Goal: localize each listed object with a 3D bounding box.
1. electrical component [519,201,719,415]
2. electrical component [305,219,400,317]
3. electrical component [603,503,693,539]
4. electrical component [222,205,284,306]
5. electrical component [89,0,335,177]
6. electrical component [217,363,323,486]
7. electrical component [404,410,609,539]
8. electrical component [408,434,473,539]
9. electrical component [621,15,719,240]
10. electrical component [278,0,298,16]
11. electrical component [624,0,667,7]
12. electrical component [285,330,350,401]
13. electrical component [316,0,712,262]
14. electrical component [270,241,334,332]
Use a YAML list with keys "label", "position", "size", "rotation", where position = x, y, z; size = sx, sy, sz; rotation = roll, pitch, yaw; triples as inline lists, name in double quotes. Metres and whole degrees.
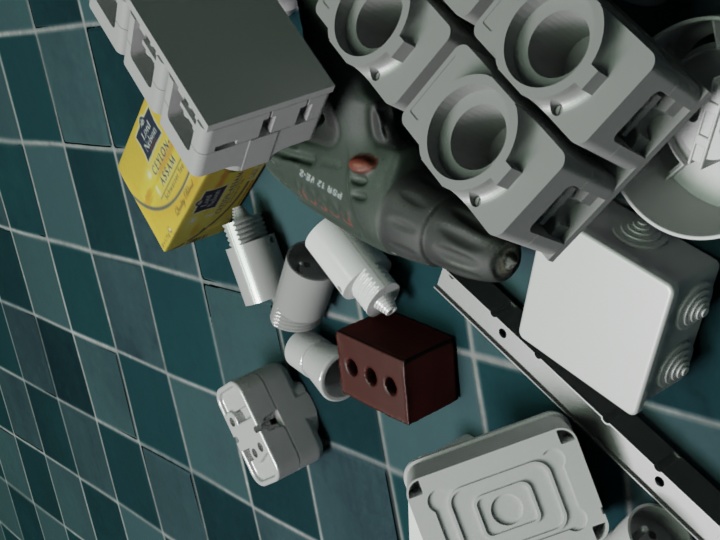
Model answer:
- label: "electrical component"
  position: [0.143, 0.016, 0.599]
  size: [0.100, 0.048, 0.099]
  rotation: [37, 135, 37]
- label: "electrical component"
  position: [0.000, 0.000, 0.789]
  size: [0.081, 0.043, 0.043]
  rotation: [52, 143, 21]
- label: "electrical component"
  position: [0.166, 0.182, 0.665]
  size: [0.043, 0.043, 0.081]
  rotation: [52, 143, 22]
- label: "electrical component"
  position: [-0.089, -0.015, 0.902]
  size: [0.043, 0.043, 0.081]
  rotation: [-12, 98, 55]
- label: "electrical component"
  position: [-0.097, -0.140, 0.676]
  size: [0.150, 0.089, 0.061]
  rotation: [57, 151, 18]
- label: "electrical component"
  position: [-0.077, 0.134, 0.954]
  size: [0.054, 0.059, 0.095]
  rotation: [-35, 80, 55]
- label: "electrical component"
  position: [0.091, 0.144, 0.681]
  size: [0.057, 0.113, 0.078]
  rotation: [-52, -58, -86]
- label: "electrical component"
  position: [0.079, 0.187, 0.774]
  size: [0.078, 0.057, 0.113]
  rotation: [26, 128, 45]
- label: "electrical component"
  position: [0.170, -0.070, 0.502]
  size: [0.099, 0.064, 0.099]
  rotation: [30, 131, 42]
- label: "electrical component"
  position: [-0.060, -0.198, 0.761]
  size: [0.048, 0.048, 0.062]
  rotation: [53, 150, 20]
- label: "electrical component"
  position: [0.138, -0.161, 0.501]
  size: [0.078, 0.058, 0.057]
  rotation: [54, 140, 19]
- label: "electrical component"
  position: [-0.032, 0.074, 0.877]
  size: [0.065, 0.044, 0.044]
  rotation: [29, 130, 49]
- label: "electrical component"
  position: [0.062, -0.110, 0.525]
  size: [0.105, 0.060, 0.186]
  rotation: [-49, 53, 22]
- label: "electrical component"
  position: [-0.046, 0.020, 0.862]
  size: [0.043, 0.043, 0.081]
  rotation: [48, 141, 26]
